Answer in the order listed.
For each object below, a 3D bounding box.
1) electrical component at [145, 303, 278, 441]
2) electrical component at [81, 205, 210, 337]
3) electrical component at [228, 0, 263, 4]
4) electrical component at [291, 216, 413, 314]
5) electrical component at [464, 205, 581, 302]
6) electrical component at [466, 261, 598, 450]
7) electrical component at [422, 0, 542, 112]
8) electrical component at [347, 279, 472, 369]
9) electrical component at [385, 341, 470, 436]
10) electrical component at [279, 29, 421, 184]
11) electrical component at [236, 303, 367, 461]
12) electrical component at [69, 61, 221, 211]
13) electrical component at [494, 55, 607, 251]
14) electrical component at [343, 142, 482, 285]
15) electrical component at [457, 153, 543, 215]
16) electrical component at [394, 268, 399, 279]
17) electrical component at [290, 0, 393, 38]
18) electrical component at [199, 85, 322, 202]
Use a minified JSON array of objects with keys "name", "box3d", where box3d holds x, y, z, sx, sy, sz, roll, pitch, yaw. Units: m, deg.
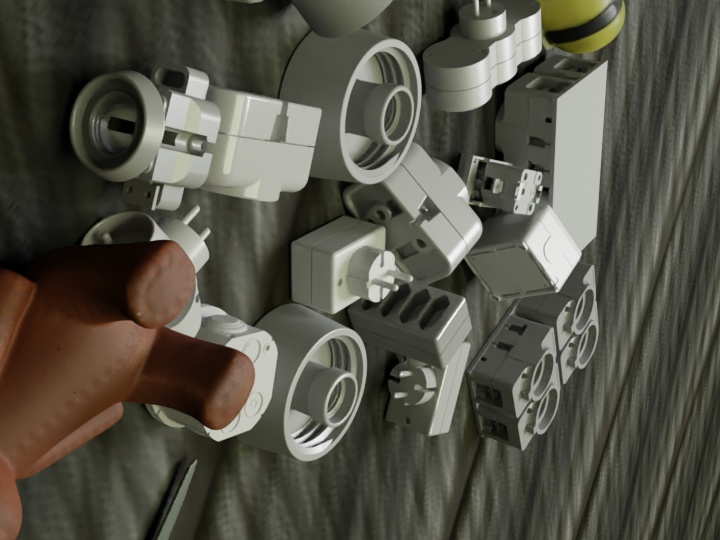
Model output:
[{"name":"electrical component","box3d":[-0.094,0.065,0.676,0.080,0.051,0.080,-33,131,-47]},{"name":"electrical component","box3d":[-0.113,-0.004,0.617,0.079,0.044,0.077,-53,144,-30]},{"name":"electrical component","box3d":[-0.083,-0.191,0.511,0.056,0.109,0.108,21,87,-56]},{"name":"electrical component","box3d":[0.000,0.000,0.768,0.066,0.077,0.047,-30,129,-49]},{"name":"electrical component","box3d":[0.143,-0.016,0.980,0.061,0.096,0.061,52,55,-20]},{"name":"electrical component","box3d":[0.189,0.085,1.128,0.186,0.060,0.105,-51,143,-32]},{"name":"electrical component","box3d":[0.098,-0.189,0.853,0.138,0.052,0.073,-45,139,-39]},{"name":"electrical component","box3d":[0.043,0.051,0.856,0.047,0.083,0.075,-52,144,-30]},{"name":"electrical component","box3d":[0.049,0.097,0.923,0.076,0.047,0.083,4,101,-59]},{"name":"electrical component","box3d":[0.001,-0.110,0.731,0.108,0.060,0.108,-32,131,-47]},{"name":"electrical component","box3d":[-0.037,0.084,0.766,0.108,0.060,0.108,-32,131,-47]},{"name":"electrical component","box3d":[-0.115,-0.073,0.569,0.057,0.058,0.078,5,101,-61]},{"name":"electrical component","box3d":[0.180,-0.098,1.022,0.105,0.060,0.186,-38,135,-44]},{"name":"electrical component","box3d":[0.042,-0.045,0.801,0.095,0.054,0.059,50,55,-11]},{"name":"electrical component","box3d":[0.121,-0.073,0.938,0.081,0.064,0.042,-1,107,-58]},{"name":"electrical component","box3d":[0.031,-0.015,0.846,0.078,0.040,0.040,-45,139,-37]},{"name":"electrical component","box3d":[-0.007,-0.193,0.646,0.064,0.099,0.099,37,73,-51]},{"name":"electrical component","box3d":[-0.071,-0.076,0.640,0.095,0.054,0.059,-2,106,-58]}]
